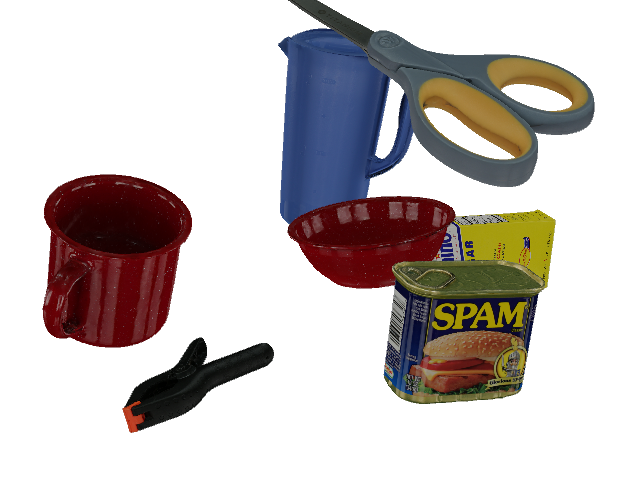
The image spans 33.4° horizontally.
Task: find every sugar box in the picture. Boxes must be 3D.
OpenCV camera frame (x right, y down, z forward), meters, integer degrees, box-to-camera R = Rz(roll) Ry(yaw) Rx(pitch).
[{"bbox_3d":[0.194,0.017,1.288,0.176,0.093,0.048,-6,21,-22],"label":"sugar box"}]

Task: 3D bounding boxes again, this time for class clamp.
[{"bbox_3d":[-0.131,0.147,1.117,0.120,0.039,0.171,-11,19,36],"label":"clamp"}]

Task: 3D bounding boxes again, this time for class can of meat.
[{"bbox_3d":[0.096,0.062,0.734,0.102,0.084,0.057,0,19,-19],"label":"can of meat"}]

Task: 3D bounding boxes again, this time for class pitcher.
[{"bbox_3d":[0.024,-0.132,1.325,0.144,0.243,0.149,-3,25,-22],"label":"pitcher"}]

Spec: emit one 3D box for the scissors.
[{"bbox_3d":[0.054,-0.093,0.525,0.096,0.016,0.202,-17,46,-20],"label":"scissors"}]

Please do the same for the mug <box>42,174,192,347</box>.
[{"bbox_3d":[-0.140,0.021,0.688,0.093,0.082,0.117,21,35,11],"label":"mug"}]

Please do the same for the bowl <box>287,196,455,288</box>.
[{"bbox_3d":[0.051,0.005,1.026,0.162,0.055,0.162,-7,17,2],"label":"bowl"}]
